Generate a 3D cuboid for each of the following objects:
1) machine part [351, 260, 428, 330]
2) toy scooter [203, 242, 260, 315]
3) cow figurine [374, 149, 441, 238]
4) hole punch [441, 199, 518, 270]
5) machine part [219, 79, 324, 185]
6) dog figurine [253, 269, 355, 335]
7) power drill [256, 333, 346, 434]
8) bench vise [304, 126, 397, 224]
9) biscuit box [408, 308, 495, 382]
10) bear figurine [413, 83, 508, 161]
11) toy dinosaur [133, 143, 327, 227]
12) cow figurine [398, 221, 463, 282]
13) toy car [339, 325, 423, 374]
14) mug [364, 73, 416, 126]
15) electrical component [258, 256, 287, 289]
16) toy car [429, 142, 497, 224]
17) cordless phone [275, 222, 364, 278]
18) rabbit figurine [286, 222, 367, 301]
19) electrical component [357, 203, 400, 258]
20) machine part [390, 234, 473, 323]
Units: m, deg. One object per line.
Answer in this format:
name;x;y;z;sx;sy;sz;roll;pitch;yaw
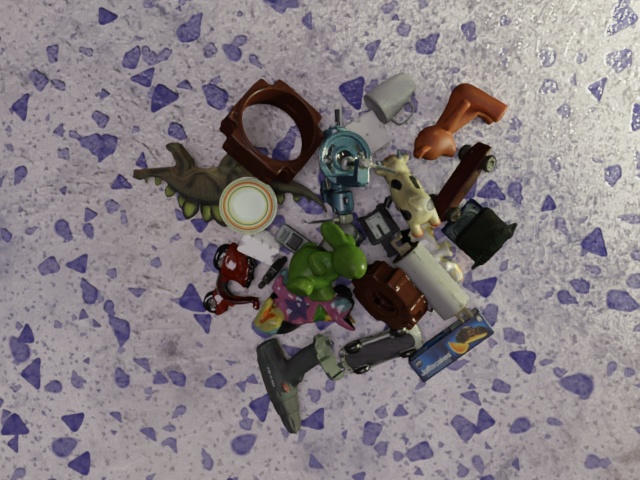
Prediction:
machine part;0.150;0.125;1.198;0.179;0.179;0.056;44;62;4
toy scooter;-0.198;0.103;1.292;0.135;0.075;0.183;17;97;7
cow figurine;0.188;-0.113;1.195;0.085;0.127;0.195;-26;47;5
hole punch;0.354;-0.019;1.216;0.115;0.092;0.142;39;95;-26
machine part;-0.104;-0.243;1.206;0.201;0.087;0.201;40;66;-11
dog figurine;-0.024;0.171;1.257;0.219;0.108;0.191;27;94;3
power drill;-0.042;0.323;1.262;0.207;0.086;0.232;-32;81;33
bench vise;0.056;-0.137;1.153;0.129;0.241;0.223;4;95;-18
biscuit box;0.299;0.242;1.236;0.203;0.059;0.063;-38;87;8
bear figurine;0.300;-0.242;1.191;0.132;0.120;0.195;33;98;2
toy dinosaur;-0.218;-0.134;1.277;0.472;0.105;0.198;1;100;4
cow figurine;0.254;0.035;1.231;0.098;0.068;0.167;-32;84;13
toy car;0.143;0.254;1.262;0.202;0.056;0.073;-22;95;9
mug;0.173;-0.322;1.224;0.107;0.080;0.109;-43;81;-2
electrical component;-0.112;0.076;1.285;0.021;0.094;0.063;39;134;2
toy car;0.319;-0.127;1.214;0.202;0.053;0.089;-56;41;4
cordless phone;-0.002;-0.004;1.260;0.184;0.088;0.146;34;97;9
rabbit figurine;0.032;0.049;1.148;0.170;0.121;0.159;-13;56;37
electrical component;0.145;-0.019;1.230;0.075;0.047;0.119;-36;82;12
machine part;0.240;0.088;1.169;0.079;0.079;0.243;-43;94;7
